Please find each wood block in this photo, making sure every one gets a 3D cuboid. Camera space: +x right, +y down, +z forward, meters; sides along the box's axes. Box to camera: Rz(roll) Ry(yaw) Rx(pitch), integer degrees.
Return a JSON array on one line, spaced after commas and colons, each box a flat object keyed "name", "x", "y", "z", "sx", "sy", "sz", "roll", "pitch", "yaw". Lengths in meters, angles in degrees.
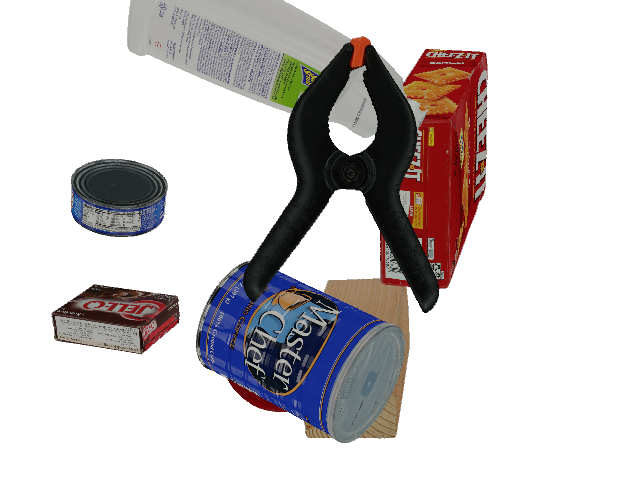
[{"name": "wood block", "x": 0.040, "y": 0.116, "z": 1.102, "sx": 0.091, "sy": 0.090, "sz": 0.206, "roll": -2, "pitch": 18, "yaw": 9}]

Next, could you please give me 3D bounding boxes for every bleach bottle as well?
[{"name": "bleach bottle", "x": -0.033, "y": -0.146, "z": 0.873, "sx": 0.251, "sy": 0.068, "sz": 0.103, "roll": 27, "pitch": -32, "yaw": 3}]

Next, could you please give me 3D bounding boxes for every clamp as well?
[{"name": "clamp", "x": 0.008, "y": -0.036, "z": 0.653, "sx": 0.120, "sy": 0.171, "sz": 0.039, "roll": -5, "pitch": 3, "yaw": -7}]

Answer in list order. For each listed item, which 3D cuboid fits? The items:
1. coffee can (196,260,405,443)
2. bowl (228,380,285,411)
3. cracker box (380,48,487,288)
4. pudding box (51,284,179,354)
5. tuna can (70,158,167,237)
[{"name": "coffee can", "x": -0.016, "y": 0.089, "z": 0.877, "sx": 0.140, "sy": 0.103, "sz": 0.102, "roll": 24, "pitch": 12, "yaw": 28}, {"name": "bowl", "x": -0.051, "y": 0.166, "z": 1.327, "sx": 0.162, "sy": 0.055, "sz": 0.162, "roll": 3, "pitch": 22, "yaw": -2}, {"name": "cracker box", "x": 0.112, "y": -0.074, "z": 1.014, "sx": 0.072, "sy": 0.164, "sz": 0.213, "roll": 6, "pitch": 27, "yaw": 16}, {"name": "pudding box", "x": -0.226, "y": 0.086, "z": 1.186, "sx": 0.114, "sy": 0.039, "sz": 0.090, "roll": 5, "pitch": 19, "yaw": 19}, {"name": "tuna can", "x": -0.182, "y": -0.039, "z": 0.964, "sx": 0.086, "sy": 0.034, "sz": 0.086, "roll": 7, "pitch": 32, "yaw": -5}]
